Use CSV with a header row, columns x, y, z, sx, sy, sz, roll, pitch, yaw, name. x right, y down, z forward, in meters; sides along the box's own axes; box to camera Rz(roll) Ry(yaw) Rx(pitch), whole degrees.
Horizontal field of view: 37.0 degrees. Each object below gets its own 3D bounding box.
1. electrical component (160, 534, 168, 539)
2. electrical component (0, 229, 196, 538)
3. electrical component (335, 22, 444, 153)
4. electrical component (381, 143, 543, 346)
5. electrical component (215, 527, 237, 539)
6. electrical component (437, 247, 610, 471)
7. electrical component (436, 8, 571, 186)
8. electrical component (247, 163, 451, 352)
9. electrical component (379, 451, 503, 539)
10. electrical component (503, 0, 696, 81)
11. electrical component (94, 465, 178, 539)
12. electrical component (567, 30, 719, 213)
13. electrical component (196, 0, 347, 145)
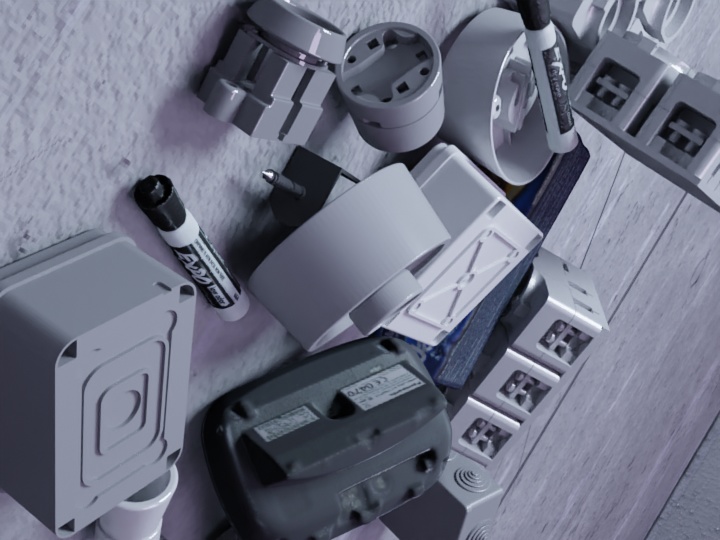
x,y,z,sx,sy,sz,roll,pitch,yaw,name
-0.117,0.188,0.618,0.058,0.057,0.078,-46,150,-26,electrical component
-0.121,0.047,0.467,0.078,0.057,0.113,-31,142,-45,electrical component
0.018,-0.095,0.572,0.055,0.055,0.047,-52,156,-15,electrical component
0.050,-0.012,0.678,0.108,0.056,0.109,-46,155,9,electrical component
-0.066,0.180,0.713,0.077,0.043,0.079,-19,132,-53,electrical component
0.114,0.064,0.824,0.150,0.062,0.089,-55,-166,24,electrical component
0.091,-0.111,0.672,0.099,0.064,0.099,-41,148,-33,electrical component
0.000,0.000,0.578,0.108,0.060,0.108,-38,174,-5,electrical component
0.068,0.196,0.905,0.048,0.100,0.099,-16,131,-38,electrical component
0.175,-0.187,0.744,0.105,0.060,0.186,-61,154,2,electrical component
-0.122,0.129,0.570,0.044,0.044,0.065,-32,147,-44,electrical component
0.220,-0.094,0.728,0.060,0.105,0.186,-57,154,11,electrical component
-0.037,-0.092,0.489,0.066,0.048,0.055,-2,126,-60,electrical component
